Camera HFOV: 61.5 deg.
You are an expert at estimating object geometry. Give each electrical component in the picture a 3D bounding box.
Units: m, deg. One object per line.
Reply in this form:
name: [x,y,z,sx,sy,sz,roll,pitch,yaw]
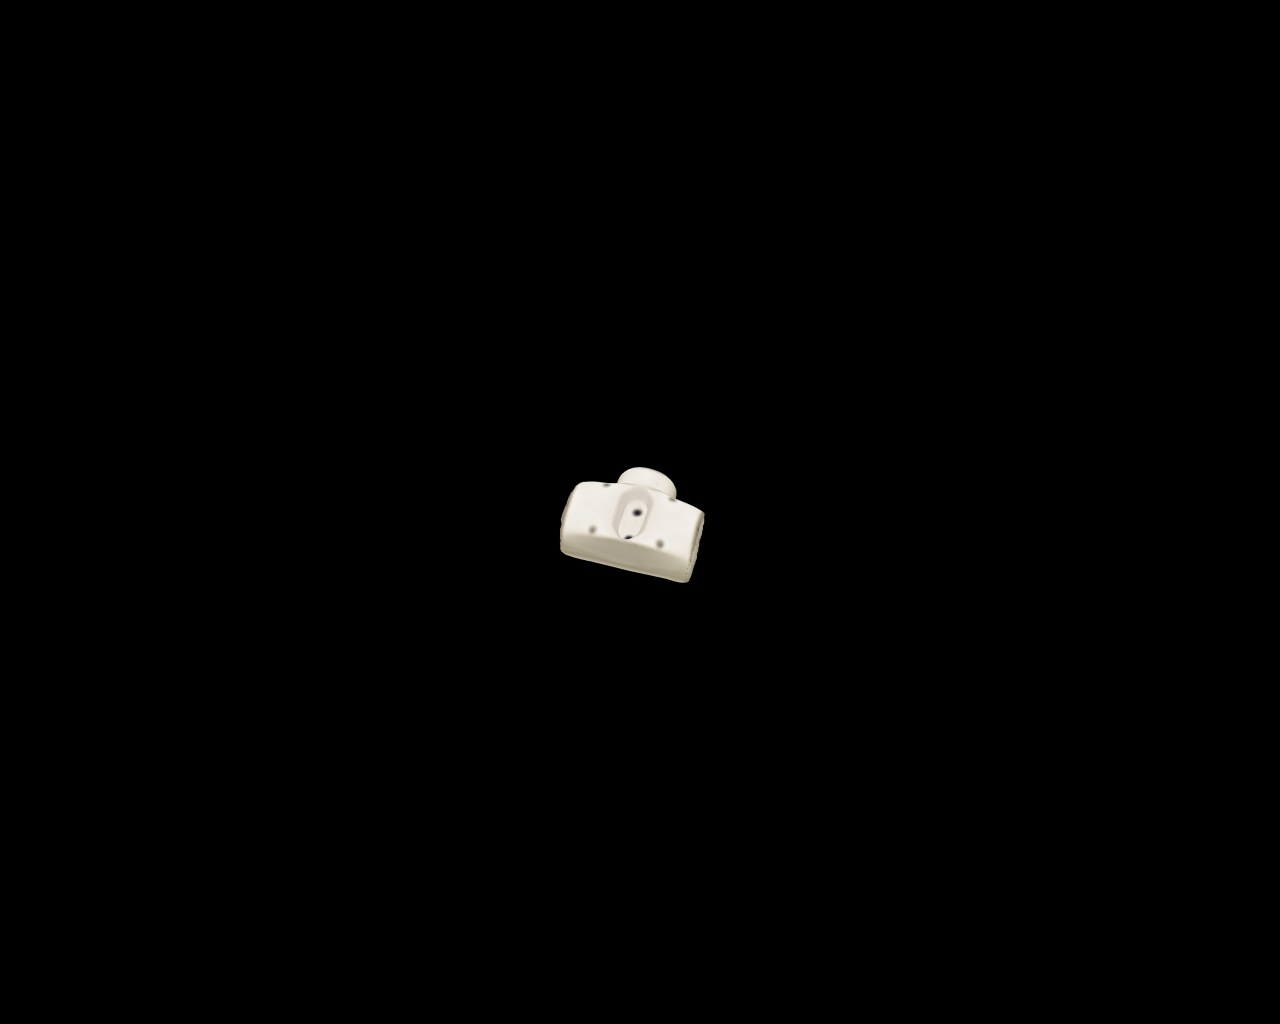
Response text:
electrical component: [0.001,-0.003,0.650,0.077,0.079,0.043,14,-32,9]
